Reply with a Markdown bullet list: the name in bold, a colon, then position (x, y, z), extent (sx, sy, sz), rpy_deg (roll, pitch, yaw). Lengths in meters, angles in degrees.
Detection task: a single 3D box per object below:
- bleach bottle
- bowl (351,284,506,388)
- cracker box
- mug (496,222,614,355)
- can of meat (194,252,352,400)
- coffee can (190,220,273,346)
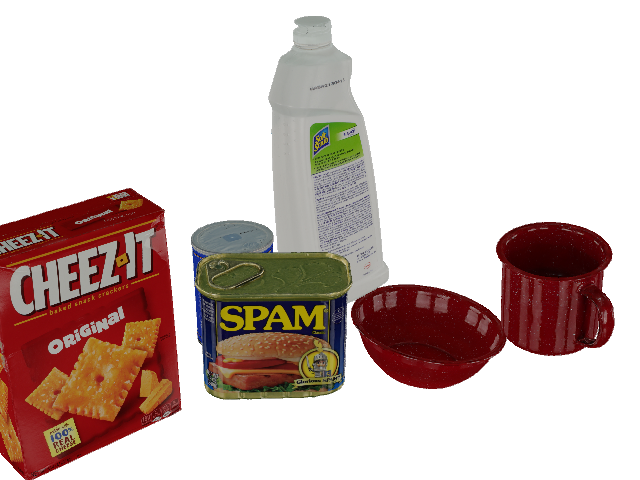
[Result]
- **bleach bottle**: position (0.006, -0.068, 0.916), extent (0.102, 0.251, 0.068), rpy_deg (-25, 34, -36)
- **bowl**: position (0.108, 0.106, 1.109), extent (0.162, 0.055, 0.162), rpy_deg (6, 25, -3)
- **cracker box**: position (-0.210, 0.081, 0.935), extent (0.163, 0.214, 0.072), rpy_deg (-20, 32, -35)
- **mug**: position (0.199, 0.047, 0.884), extent (0.093, 0.081, 0.117), rpy_deg (-20, 34, -25)
- **can of meat**: position (-0.031, 0.058, 0.715), extent (0.102, 0.084, 0.057), rpy_deg (0, 27, -3)
- **coffee can**: position (-0.109, 0.058, 1.348), extent (0.103, 0.140, 0.103), rpy_deg (-1, 24, 0)
